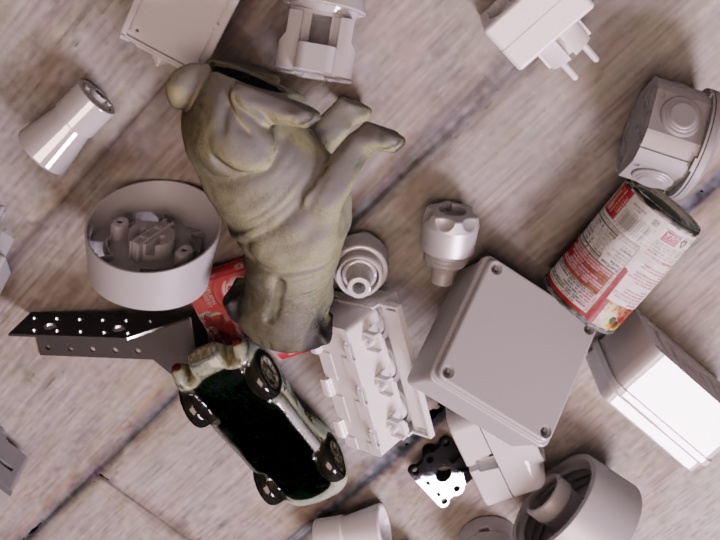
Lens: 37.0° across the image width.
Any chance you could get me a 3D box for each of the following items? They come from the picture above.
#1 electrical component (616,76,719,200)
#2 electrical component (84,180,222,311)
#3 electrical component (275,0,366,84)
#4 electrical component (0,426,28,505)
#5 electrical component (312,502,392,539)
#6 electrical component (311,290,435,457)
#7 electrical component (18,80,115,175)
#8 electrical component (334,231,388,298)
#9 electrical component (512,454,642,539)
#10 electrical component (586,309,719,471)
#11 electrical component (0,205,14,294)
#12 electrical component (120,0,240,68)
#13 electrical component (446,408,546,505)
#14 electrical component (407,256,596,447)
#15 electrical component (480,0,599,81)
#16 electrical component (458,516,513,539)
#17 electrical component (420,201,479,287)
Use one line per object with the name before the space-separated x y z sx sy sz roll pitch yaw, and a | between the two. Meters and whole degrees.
electrical component | 0.219 -0.094 0.759 0.051 0.080 0.080 18 115 -1
electrical component | -0.155 -0.017 0.801 0.099 0.099 0.064 10 122 -3
electrical component | -0.027 -0.162 0.740 0.058 0.078 0.057 9 95 -2
electrical component | -0.372 0.190 0.926 0.150 0.061 0.089 -40 108 19
electrical component | -0.009 0.232 0.946 0.065 0.044 0.044 -12 115 13
electrical component | 0.007 0.081 0.852 0.079 0.063 0.121 10 125 43
electrical component | -0.212 -0.107 0.789 0.065 0.044 0.044 -41 108 14
electrical component | 0.000 0.000 0.821 0.043 0.062 0.043 1 116 1
electrical component | 0.173 0.202 0.891 0.060 0.108 0.108 40 111 -9
electrical component | 0.240 0.095 0.850 0.113 0.078 0.057 39 108 -16
electrical component | -0.290 -0.015 0.823 0.047 0.083 0.075 26 76 -10
electrical component | -0.119 -0.183 0.740 0.062 0.061 0.096 27 121 -11
electrical component | 0.116 0.140 0.889 0.059 0.053 0.095 -21 113 12
electrical component | 0.109 0.064 0.822 0.109 0.056 0.108 32 70 -13
electrical component | 0.133 -0.165 0.744 0.066 0.047 0.077 -40 108 19
electrical component | 0.116 0.253 0.948 0.055 0.047 0.055 1 116 2
electrical component | 0.067 -0.018 0.820 0.043 0.043 0.062 6 118 -1
